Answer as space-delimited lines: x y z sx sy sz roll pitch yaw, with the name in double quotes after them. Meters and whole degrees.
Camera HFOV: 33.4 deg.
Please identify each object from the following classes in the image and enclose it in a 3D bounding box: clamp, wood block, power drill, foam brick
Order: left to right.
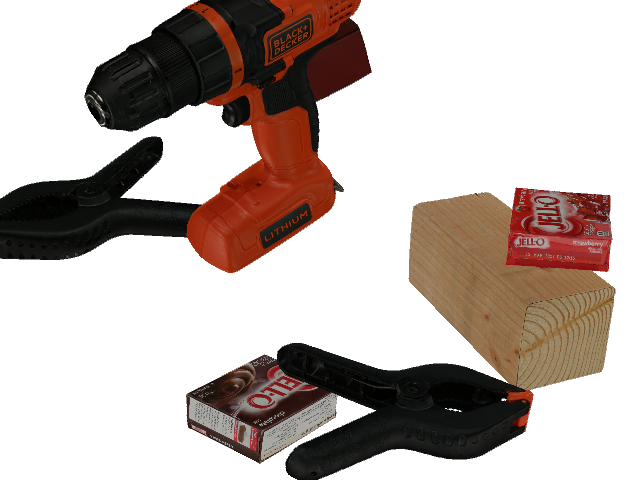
-0.171 -0.021 0.836 0.209 0.036 0.165 -21 38 -35 "clamp"
-0.051 -0.068 0.650 0.184 0.188 0.057 -33 57 -26 "power drill"
-0.004 -0.160 0.927 0.078 0.051 0.053 -29 44 -9 "foam brick"
0.052 0.114 0.684 0.171 0.039 0.120 4 37 2 "clamp"
0.169 0.040 0.989 0.090 0.090 0.206 -10 29 -20 "wood block"

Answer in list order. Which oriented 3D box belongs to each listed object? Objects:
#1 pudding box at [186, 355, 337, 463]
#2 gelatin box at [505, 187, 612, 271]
-0.051 0.149 0.962 0.090 0.039 0.113 18 27 33 "pudding box"
0.179 -0.010 0.797 0.073 0.030 0.089 5 25 13 "gelatin box"
